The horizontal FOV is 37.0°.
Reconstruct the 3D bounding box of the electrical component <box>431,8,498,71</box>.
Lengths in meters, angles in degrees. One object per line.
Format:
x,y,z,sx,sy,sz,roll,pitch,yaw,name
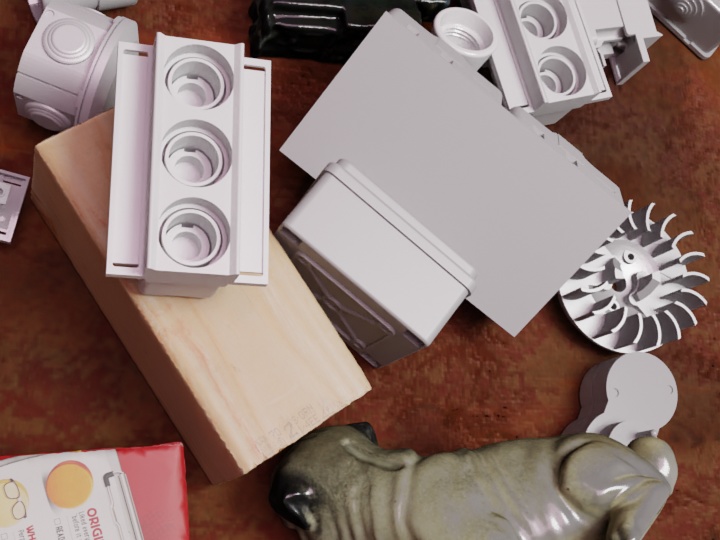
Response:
0.060,-0.136,0.717,0.044,0.065,0.044,10,53,-13,electrical component

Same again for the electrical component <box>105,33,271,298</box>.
-0.088,-0.050,0.553,0.079,0.063,0.121,4,74,-17,electrical component

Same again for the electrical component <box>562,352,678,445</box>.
0.164,0.115,0.679,0.052,0.074,0.138,29,70,-8,electrical component

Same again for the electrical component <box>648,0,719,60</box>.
0.263,-0.224,0.811,0.100,0.048,0.099,42,68,-3,electrical component

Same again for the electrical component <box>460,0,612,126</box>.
0.114,-0.163,0.742,0.079,0.063,0.121,-13,80,-20,electrical component

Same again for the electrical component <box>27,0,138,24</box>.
-0.172,-0.178,0.672,0.065,0.044,0.044,-17,81,-25,electrical component

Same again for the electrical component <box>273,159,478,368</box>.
0.000,0.000,0.641,0.109,0.109,0.056,40,71,-4,electrical component

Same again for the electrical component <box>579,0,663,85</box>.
0.175,-0.178,0.776,0.064,0.042,0.081,-10,78,-17,electrical component

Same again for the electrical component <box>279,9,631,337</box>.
0.060,-0.063,0.671,0.186,0.060,0.105,38,111,-5,electrical component

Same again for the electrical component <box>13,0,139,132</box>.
-0.166,-0.117,0.637,0.051,0.080,0.080,21,71,-5,electrical component

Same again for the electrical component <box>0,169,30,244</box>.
-0.232,-0.048,0.607,0.081,0.064,0.042,15,71,-13,electrical component
